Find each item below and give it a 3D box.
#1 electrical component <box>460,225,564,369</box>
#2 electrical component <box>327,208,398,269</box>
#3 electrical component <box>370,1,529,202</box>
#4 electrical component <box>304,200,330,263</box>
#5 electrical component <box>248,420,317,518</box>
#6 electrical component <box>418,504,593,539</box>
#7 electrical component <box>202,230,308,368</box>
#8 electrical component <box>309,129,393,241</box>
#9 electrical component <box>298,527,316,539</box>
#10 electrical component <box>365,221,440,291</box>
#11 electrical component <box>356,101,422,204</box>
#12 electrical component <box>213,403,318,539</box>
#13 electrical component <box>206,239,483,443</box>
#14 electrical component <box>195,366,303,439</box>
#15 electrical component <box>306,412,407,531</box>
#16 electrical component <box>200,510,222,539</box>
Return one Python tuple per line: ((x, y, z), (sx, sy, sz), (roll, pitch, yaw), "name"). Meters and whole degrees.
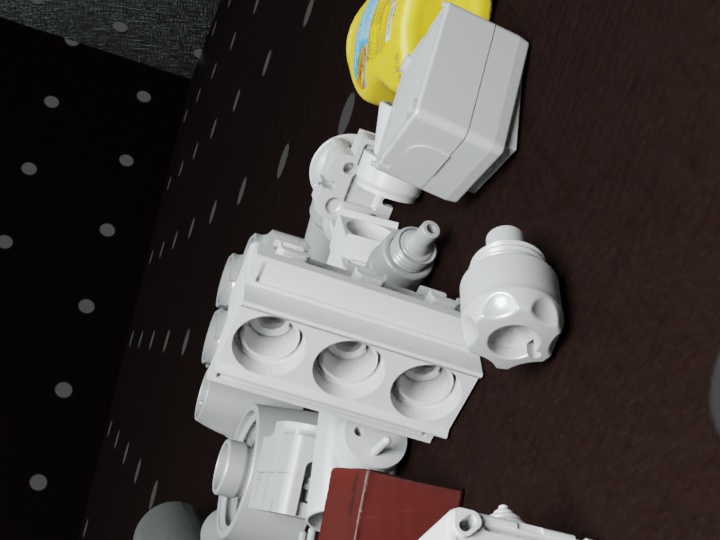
((0.064, 0.008, 0.465), (0.062, 0.043, 0.043), (-87, 20, -44), "electrical component")
((0.000, 0.000, 0.714), (0.081, 0.042, 0.063), (-106, 31, -65), "electrical component")
((0.054, -0.095, 0.590), (0.061, 0.061, 0.096), (131, 159, -58), "electrical component")
((-0.023, -0.034, 0.838), (0.040, 0.040, 0.046), (-90, 16, -47), "electrical component")
((-0.033, 0.128, 0.677), (0.089, 0.050, 0.055), (151, 133, -69), "electrical component")
((0.046, 0.129, 0.367), (0.061, 0.062, 0.096), (123, 158, -48), "electrical component")
((-0.091, 0.036, 0.968), (0.186, 0.060, 0.105), (151, 133, -70), "electrical component")
((-0.005, -0.065, 0.771), (0.057, 0.058, 0.078), (-113, 42, -63), "electrical component")
((-0.037, 0.190, 0.634), (0.083, 0.047, 0.075), (136, 147, -62), "electrical component")
((0.029, -0.009, 0.632), (0.061, 0.035, 0.035), (130, 152, -53), "electrical component")
((0.025, -0.076, 0.694), (0.045, 0.045, 0.055), (-119, 46, -70), "electrical component")
((-0.073, 0.149, 0.781), (0.108, 0.060, 0.108), (-164, 90, -75), "electrical component")
((-0.006, 0.033, 0.542), (0.063, 0.121, 0.078), (-92, 24, -57), "electrical component")
((-0.088, 0.097, 0.860), (0.079, 0.077, 0.044), (-96, 26, -58), "electrical component")
((0.001, 0.099, 0.597), (0.079, 0.043, 0.077), (127, 155, -53), "electrical component")
((-0.096, 0.210, 0.842), (0.065, 0.044, 0.044), (162, 123, -67), "electrical component")
